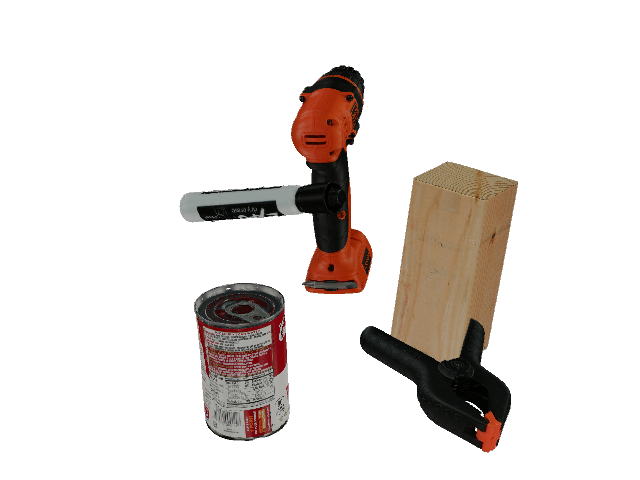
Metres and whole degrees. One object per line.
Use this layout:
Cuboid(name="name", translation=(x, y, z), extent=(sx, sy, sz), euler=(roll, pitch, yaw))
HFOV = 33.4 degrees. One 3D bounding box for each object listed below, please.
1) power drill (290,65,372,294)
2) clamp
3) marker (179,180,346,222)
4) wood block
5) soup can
Cuboid(name="power drill", translation=(0.014, -0.058, 0.990), extent=(0.057, 0.188, 0.184), euler=(-1, 23, 12))
Cuboid(name="clamp", translation=(0.122, 0.118, 0.930), extent=(0.120, 0.039, 0.172), euler=(-13, 35, -22))
Cuboid(name="marker", translation=(-0.035, -0.023, 0.633), extent=(0.121, 0.020, 0.020), euler=(-2, -1, 39))
Cuboid(name="wood block", translation=(0.147, 0.029, 1.192), extent=(0.090, 0.206, 0.090), euler=(19, 25, 28))
Cuboid(name="soup can", translation=(-0.059, 0.093, 0.813), extent=(0.068, 0.102, 0.068), euler=(-2, 24, 1))
